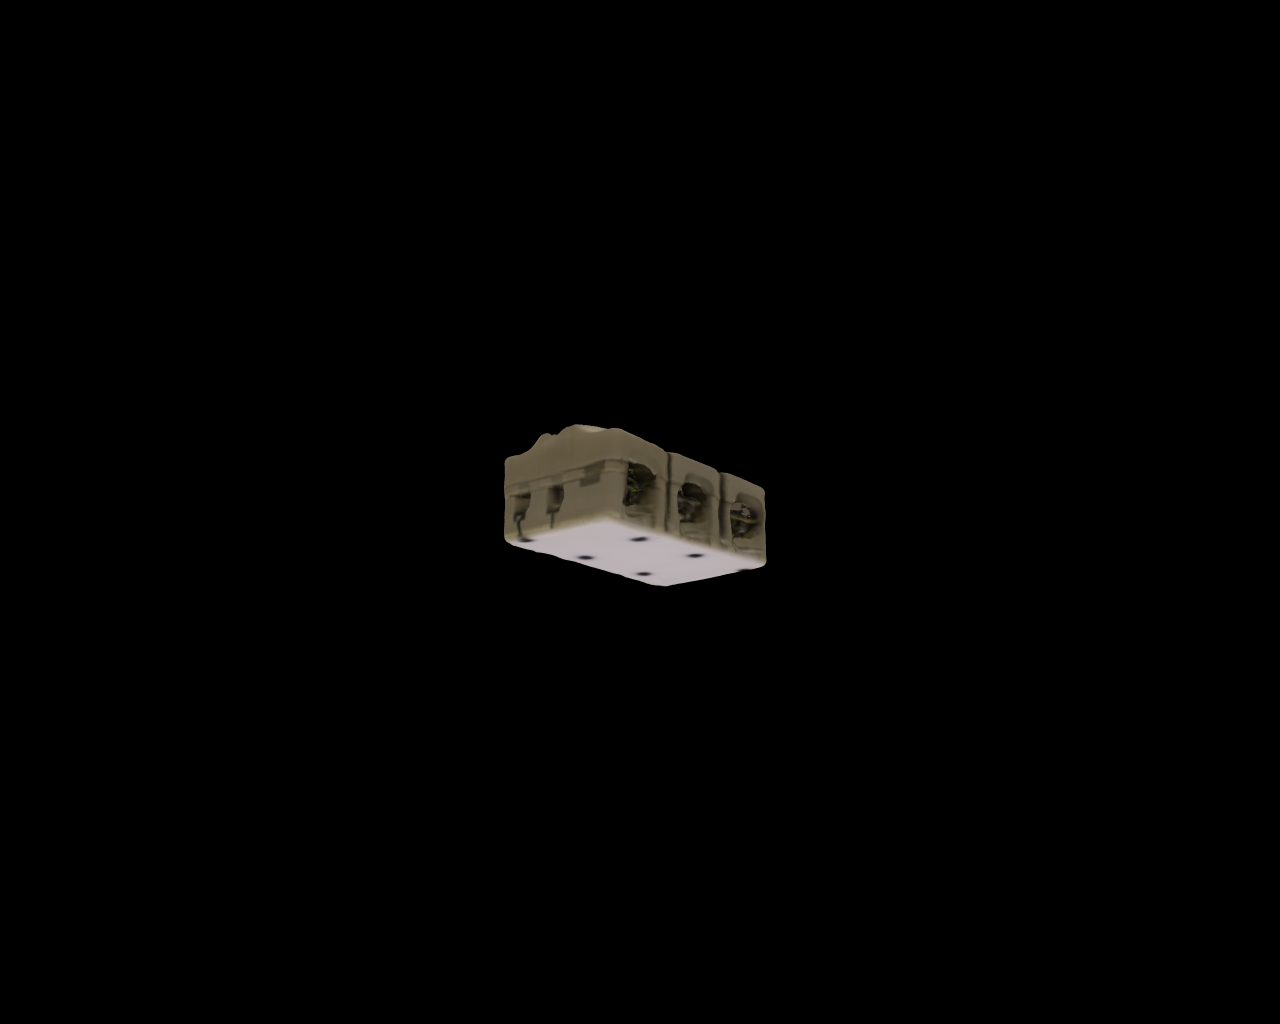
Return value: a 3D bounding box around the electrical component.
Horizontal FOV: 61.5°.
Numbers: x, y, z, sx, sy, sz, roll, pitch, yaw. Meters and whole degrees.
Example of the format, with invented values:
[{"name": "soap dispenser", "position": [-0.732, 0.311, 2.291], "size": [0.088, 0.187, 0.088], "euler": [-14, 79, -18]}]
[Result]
[{"name": "electrical component", "position": [0.001, -0.003, 0.650], "size": [0.089, 0.062, 0.150], "euler": [-14, -22, 38]}]
